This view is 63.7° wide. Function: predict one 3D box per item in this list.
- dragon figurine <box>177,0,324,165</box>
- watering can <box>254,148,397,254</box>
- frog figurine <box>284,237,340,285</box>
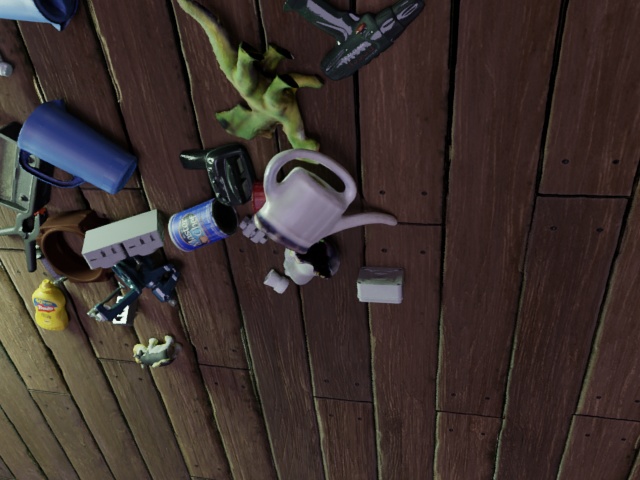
[{"bbox_3d":[-0.150,-0.302,1.083,0.409,0.125,0.238,34,133,-8],"label":"dragon figurine"},{"bbox_3d":[0.003,-0.058,1.145,0.344,0.106,0.222,34,105,-31],"label":"watering can"},{"bbox_3d":[-0.024,0.052,1.302,0.137,0.124,0.157,16,163,-7],"label":"frog figurine"}]
